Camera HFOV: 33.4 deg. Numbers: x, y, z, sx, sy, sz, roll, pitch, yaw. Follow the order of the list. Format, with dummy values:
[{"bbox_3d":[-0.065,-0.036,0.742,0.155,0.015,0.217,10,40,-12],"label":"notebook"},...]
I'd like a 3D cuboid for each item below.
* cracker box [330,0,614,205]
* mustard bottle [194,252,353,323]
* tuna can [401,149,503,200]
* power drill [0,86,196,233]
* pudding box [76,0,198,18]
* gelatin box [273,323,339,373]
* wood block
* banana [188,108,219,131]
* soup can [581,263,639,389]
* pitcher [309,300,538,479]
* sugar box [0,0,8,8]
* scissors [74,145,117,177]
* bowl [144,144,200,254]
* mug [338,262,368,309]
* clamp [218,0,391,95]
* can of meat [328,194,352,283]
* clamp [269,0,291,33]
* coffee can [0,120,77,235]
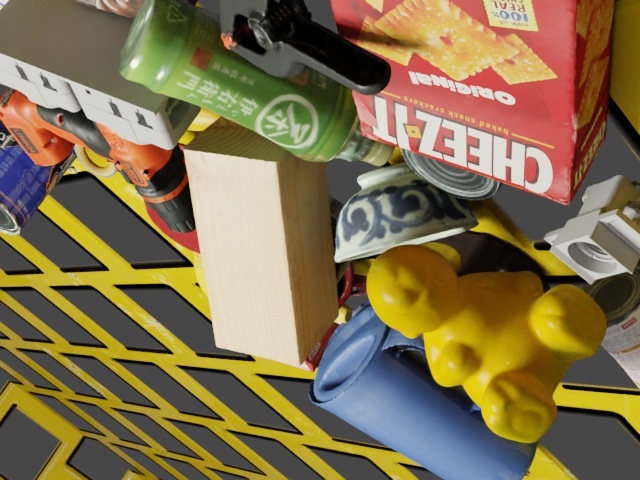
[{"bbox_3d":[0.093,-0.126,0.661,0.164,0.072,0.213,22,155,23],"label":"cracker box"},{"bbox_3d":[-0.048,0.057,1.201,0.192,0.058,0.096,18,143,30],"label":"mustard bottle"},{"bbox_3d":[0.104,-0.069,0.804,0.086,0.033,0.086,26,156,13],"label":"tuna can"},{"bbox_3d":[-0.210,-0.087,1.038,0.188,0.057,0.184,18,151,28],"label":"power drill"},{"bbox_3d":[-0.158,-0.218,0.828,0.114,0.039,0.090,19,152,27],"label":"pudding box"},{"bbox_3d":[-0.028,0.111,1.263,0.089,0.073,0.030,10,148,40],"label":"gelatin box"},{"bbox_3d":[-0.047,-0.003,0.941,0.091,0.090,0.206,10,125,24],"label":"wood block"},{"bbox_3d":[-0.175,-0.147,0.988,0.198,0.037,0.070,32,159,1],"label":"banana"},{"bbox_3d":[0.258,0.073,0.850,0.102,0.068,0.069,44,154,-23],"label":"soup can"},{"bbox_3d":[0.123,0.178,1.154,0.242,0.145,0.149,36,-172,-17],"label":"pitcher"},{"bbox_3d":[-0.305,-0.234,0.971,0.093,0.048,0.176,34,153,-5],"label":"sugar box"},{"bbox_3d":[-0.268,-0.137,1.110,0.201,0.016,0.096,34,129,-5],"label":"scissors"},{"bbox_3d":[-0.133,-0.032,1.139,0.162,0.055,0.162,27,155,13],"label":"bowl"},{"bbox_3d":[-0.006,0.044,1.106,0.117,0.093,0.082,2,164,-10],"label":"mug"},{"bbox_3d":[-0.028,-0.149,0.678,0.172,0.039,0.120,18,138,57],"label":"clamp"},{"bbox_3d":[-0.007,0.001,1.021,0.084,0.057,0.102,35,133,3],"label":"can of meat"},{"bbox_3d":[-0.087,-0.199,0.733,0.210,0.036,0.165,14,156,0],"label":"clamp"},{"bbox_3d":[-0.325,-0.091,1.152,0.103,0.140,0.103,26,156,13],"label":"coffee can"}]
